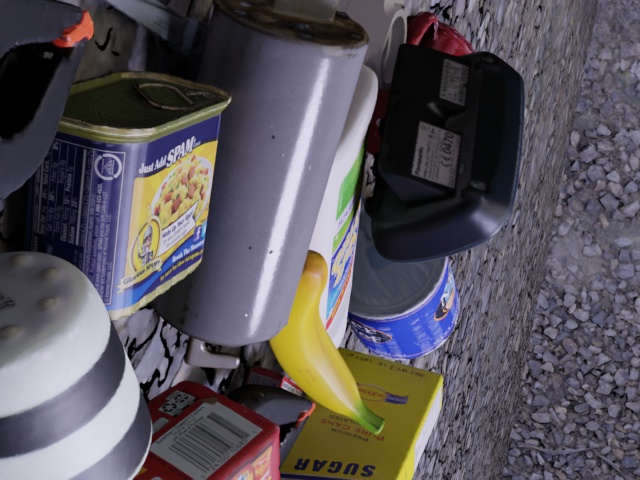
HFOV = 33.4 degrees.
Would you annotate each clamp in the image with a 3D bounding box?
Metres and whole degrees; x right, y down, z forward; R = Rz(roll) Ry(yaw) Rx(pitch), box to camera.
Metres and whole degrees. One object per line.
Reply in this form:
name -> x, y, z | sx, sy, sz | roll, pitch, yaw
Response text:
clamp -> -0.129, -0.038, 0.339 | 0.120, 0.039, 0.171 | 92, 16, -51
clamp -> -0.070, 0.159, 0.659 | 0.209, 0.036, 0.165 | -28, 133, -56

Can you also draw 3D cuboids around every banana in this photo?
banana -> -0.005, 0.058, 0.674 | 0.037, 0.070, 0.197 | -64, 152, -28

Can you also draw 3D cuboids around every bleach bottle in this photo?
bleach bottle -> -0.005, 0.001, 0.729 | 0.251, 0.068, 0.102 | 89, 19, -50

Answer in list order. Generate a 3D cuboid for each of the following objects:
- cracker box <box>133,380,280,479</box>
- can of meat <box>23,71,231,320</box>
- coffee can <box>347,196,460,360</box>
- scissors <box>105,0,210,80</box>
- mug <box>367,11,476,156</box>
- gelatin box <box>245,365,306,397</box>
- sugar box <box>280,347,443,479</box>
cracker box -> -0.094, 0.199, 0.530 | 0.163, 0.072, 0.214 | -37, 140, -42
can of meat -> -0.084, -0.022, 0.462 | 0.102, 0.057, 0.084 | -39, 141, -64
coffee can -> 0.061, 0.035, 0.896 | 0.140, 0.103, 0.103 | 60, 47, -67
scissors -> -0.067, -0.083, 0.537 | 0.201, 0.016, 0.096 | -31, 134, -67
mug -> 0.069, -0.120, 0.816 | 0.081, 0.093, 0.117 | -57, 165, -36
gelatin box -> -0.042, 0.142, 0.776 | 0.073, 0.030, 0.089 | 51, 54, -68
sugar box -> 0.019, 0.158, 0.770 | 0.176, 0.093, 0.048 | -57, 153, -47
